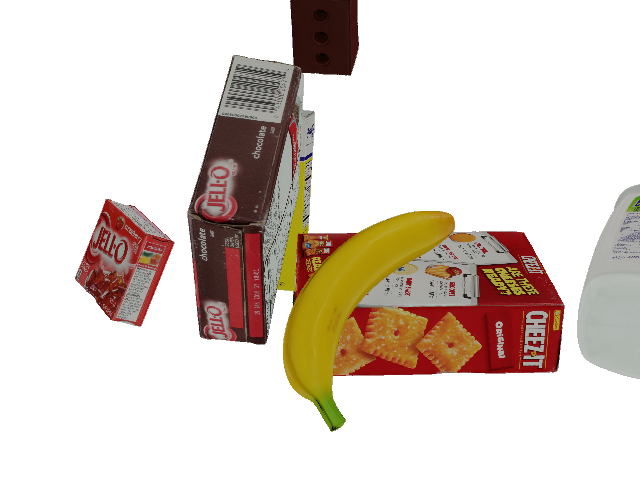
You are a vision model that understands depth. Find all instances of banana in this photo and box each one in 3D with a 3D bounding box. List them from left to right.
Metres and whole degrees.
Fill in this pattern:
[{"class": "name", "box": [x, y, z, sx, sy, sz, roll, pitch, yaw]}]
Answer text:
[{"class": "banana", "box": [0.025, 0.039, 0.739, 0.069, 0.197, 0.037, 35, -32, -3]}]

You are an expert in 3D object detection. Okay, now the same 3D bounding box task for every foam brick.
[{"class": "foam brick", "box": [0.004, -0.189, 0.927, 0.053, 0.078, 0.051, 4, 44, 8]}]

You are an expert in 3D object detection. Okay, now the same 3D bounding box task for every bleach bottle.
[{"class": "bleach bottle", "box": [0.234, 0.009, 0.694, 0.103, 0.068, 0.250, 9, 23, 20]}]

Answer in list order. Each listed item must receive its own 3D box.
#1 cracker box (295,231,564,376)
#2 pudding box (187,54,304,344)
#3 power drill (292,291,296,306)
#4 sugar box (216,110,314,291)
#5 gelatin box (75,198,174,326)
[{"class": "cracker box", "box": [0.085, 0.052, 0.924, 0.213, 0.072, 0.164, 0, 22, -1]}, {"class": "pudding box", "box": [-0.035, -0.020, 0.521, 0.039, 0.113, 0.090, 9, -41, 4]}, {"class": "power drill", "box": [0.062, 0.059, 1.239, 0.187, 0.057, 0.184, 1, 28, 5]}, {"class": "sugar box", "box": [-0.057, -0.042, 1.057, 0.093, 0.176, 0.048, 5, 16, 10]}, {"class": "gelatin box", "box": [-0.157, 0.016, 0.843, 0.030, 0.073, 0.089, 17, 11, -37]}]
